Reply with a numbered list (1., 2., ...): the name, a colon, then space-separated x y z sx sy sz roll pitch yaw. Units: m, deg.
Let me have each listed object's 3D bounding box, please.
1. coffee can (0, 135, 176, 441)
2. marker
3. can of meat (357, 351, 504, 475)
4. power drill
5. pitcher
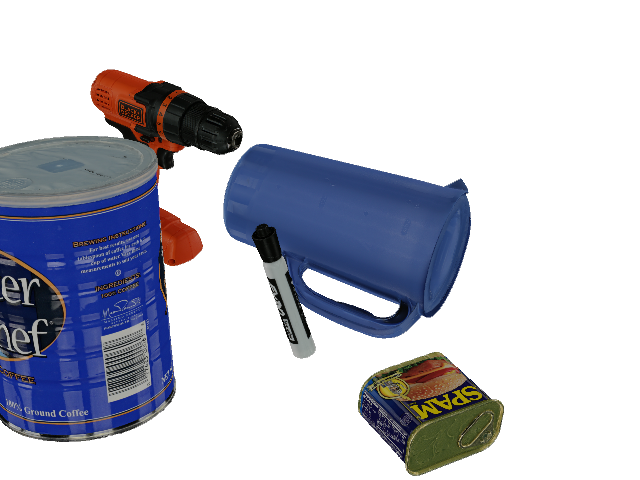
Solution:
1. coffee can: -0.135 0.024 0.587 0.103 0.140 0.103 -2 22 0
2. marker: -0.028 0.039 0.822 0.020 0.121 0.020 -13 31 8
3. can of meat: 0.095 0.150 0.943 0.101 0.057 0.084 -14 35 -28
4. power drill: -0.158 -0.071 1.102 0.185 0.188 0.057 25 35 29
5. pitcher: 0.022 -0.010 1.096 0.243 0.145 0.149 18 24 20
